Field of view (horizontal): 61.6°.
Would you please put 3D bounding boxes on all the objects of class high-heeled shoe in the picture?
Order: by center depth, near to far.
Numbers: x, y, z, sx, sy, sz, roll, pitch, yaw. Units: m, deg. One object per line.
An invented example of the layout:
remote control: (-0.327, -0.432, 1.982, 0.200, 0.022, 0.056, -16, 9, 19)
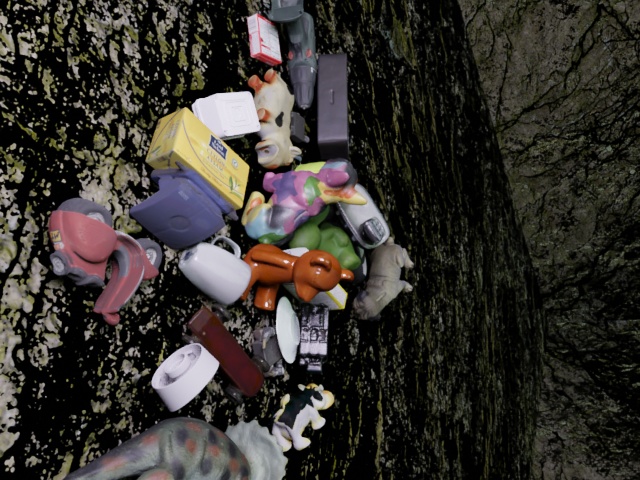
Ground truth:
high-heeled shoe: (0.066, -0.017, 1.303, 0.145, 0.086, 0.248, 11, 71, -68)

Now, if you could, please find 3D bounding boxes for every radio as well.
radio: (0.033, -0.309, 1.273, 0.131, 0.073, 0.229, 72, 18, -75)

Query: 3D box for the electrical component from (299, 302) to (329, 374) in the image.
electrical component: (-0.011, 0.203, 1.097, 0.114, 0.058, 0.134, 81, 11, -72)

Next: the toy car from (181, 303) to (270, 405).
toy car: (-0.160, 0.193, 0.914, 0.089, 0.053, 0.202, -48, 123, -26)

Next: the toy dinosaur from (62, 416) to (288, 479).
toy dinosaur: (-0.189, 0.332, 0.788, 0.404, 0.131, 0.192, 44, 36, -38)

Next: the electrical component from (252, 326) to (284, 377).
electrical component: (-0.093, 0.213, 1.020, 0.078, 0.045, 0.102, -10, 92, -56)

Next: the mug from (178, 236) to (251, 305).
mug: (-0.176, 0.039, 0.903, 0.107, 0.081, 0.109, 38, 57, -36)

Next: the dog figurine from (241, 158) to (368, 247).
dog figurine: (-0.024, -0.072, 1.020, 0.108, 0.219, 0.191, 50, 52, -35)

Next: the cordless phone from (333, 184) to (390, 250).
cordless phone: (0.084, -0.047, 1.133, 0.146, 0.089, 0.184, 59, 6, 0)

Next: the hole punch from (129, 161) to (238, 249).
hole punch: (-0.215, -0.048, 0.838, 0.142, 0.116, 0.092, 50, 52, -38)

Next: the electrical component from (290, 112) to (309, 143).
electrical component: (-0.054, -0.256, 1.216, 0.094, 0.021, 0.063, 25, 62, -52)

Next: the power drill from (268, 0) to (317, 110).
power drill: (-0.049, -0.431, 1.169, 0.207, 0.086, 0.232, 54, 33, -63)

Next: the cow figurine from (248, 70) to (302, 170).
cow figurine: (-0.094, -0.232, 1.097, 0.127, 0.086, 0.195, 27, 60, -45)

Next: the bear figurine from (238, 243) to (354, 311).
bear figurine: (-0.050, 0.073, 0.958, 0.120, 0.196, 0.132, 33, 75, -52)

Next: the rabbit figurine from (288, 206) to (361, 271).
rabbit figurine: (-0.002, -0.003, 1.143, 0.170, 0.121, 0.159, 23, 57, -56)

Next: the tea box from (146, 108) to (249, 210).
tea box: (-0.200, -0.127, 0.907, 0.169, 0.068, 0.098, 40, 44, -45)

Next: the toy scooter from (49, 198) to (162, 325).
toy scooter: (-0.294, 0.036, 0.727, 0.183, 0.075, 0.135, 44, 49, -50)

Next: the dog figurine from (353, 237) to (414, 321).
dog figurine: (0.148, 0.096, 1.355, 0.190, 0.121, 0.172, -27, 104, -54)

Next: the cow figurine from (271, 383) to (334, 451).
cow figurine: (-0.036, 0.331, 1.066, 0.167, 0.068, 0.098, -38, 108, -55)
